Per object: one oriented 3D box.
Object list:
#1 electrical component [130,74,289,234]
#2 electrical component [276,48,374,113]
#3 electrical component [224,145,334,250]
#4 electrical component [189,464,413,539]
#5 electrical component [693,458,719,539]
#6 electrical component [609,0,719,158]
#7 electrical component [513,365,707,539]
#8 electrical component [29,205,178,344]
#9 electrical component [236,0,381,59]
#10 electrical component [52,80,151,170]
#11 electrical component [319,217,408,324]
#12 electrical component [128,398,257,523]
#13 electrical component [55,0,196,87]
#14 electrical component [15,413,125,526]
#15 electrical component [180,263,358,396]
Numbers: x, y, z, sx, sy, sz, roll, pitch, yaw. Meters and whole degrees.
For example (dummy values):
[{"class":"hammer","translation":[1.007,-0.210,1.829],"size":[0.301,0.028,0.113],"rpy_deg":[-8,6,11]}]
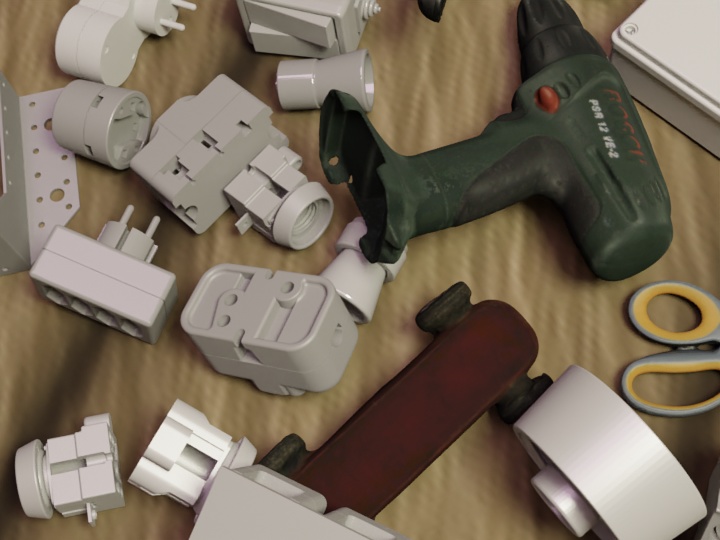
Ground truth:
[{"class":"electrical component","translation":[-0.103,-0.080,0.724],"size":[0.056,0.050,0.089],"rpy_deg":[38,79,29]},{"class":"electrical component","translation":[-0.026,-0.130,0.749],"size":[0.065,0.044,0.044],"rpy_deg":[-2,67,10]},{"class":"electrical component","translation":[-0.051,-0.045,0.712],"size":[0.055,0.048,0.066],"rpy_deg":[36,74,26]},{"class":"electrical component","translation":[-0.056,0.210,0.569],"size":[0.105,0.060,0.186],"rpy_deg":[23,89,14]},{"class":"electrical component","translation":[0.252,0.143,0.588],"size":[0.121,0.078,0.063],"rpy_deg":[17,40,12]},{"class":"electrical component","translation":[0.242,-0.149,0.722],"size":[0.109,0.056,0.109],"rpy_deg":[41,76,20]},{"class":"electrical component","translation":[0.130,0.113,0.596],"size":[0.060,0.108,0.108],"rpy_deg":[-39,69,-5]},{"class":"electrical component","translation":[-0.156,-0.006,0.695],"size":[0.083,0.047,0.075],"rpy_deg":[23,70,0]},{"class":"electrical component","translation":[-0.034,-0.186,0.761],"size":[0.096,0.061,0.061],"rpy_deg":[14,69,11]},{"class":"electrical component","translation":[-0.179,-0.102,0.744],"size":[0.047,0.055,0.055],"rpy_deg":[17,69,16]},{"class":"electrical component","translation":[0.000,0.000,0.688],"size":[0.045,0.045,0.055],"rpy_deg":[26,71,15]},{"class":"electrical component","translation":[-0.098,0.115,0.635],"size":[0.057,0.078,0.058],"rpy_deg":[31,71,-5]},{"class":"electrical component","translation":[-0.156,-0.193,0.781],"size":[0.074,0.052,0.138],"rpy_deg":[19,70,13]},{"class":"electrical component","translation":[-0.176,0.123,0.652],"size":[0.055,0.048,0.066],"rpy_deg":[-10,66,-7]},{"class":"electrical component","translation":[-0.053,0.038,0.660],"size":[0.095,0.059,0.053],"rpy_deg":[8,56,27]}]
